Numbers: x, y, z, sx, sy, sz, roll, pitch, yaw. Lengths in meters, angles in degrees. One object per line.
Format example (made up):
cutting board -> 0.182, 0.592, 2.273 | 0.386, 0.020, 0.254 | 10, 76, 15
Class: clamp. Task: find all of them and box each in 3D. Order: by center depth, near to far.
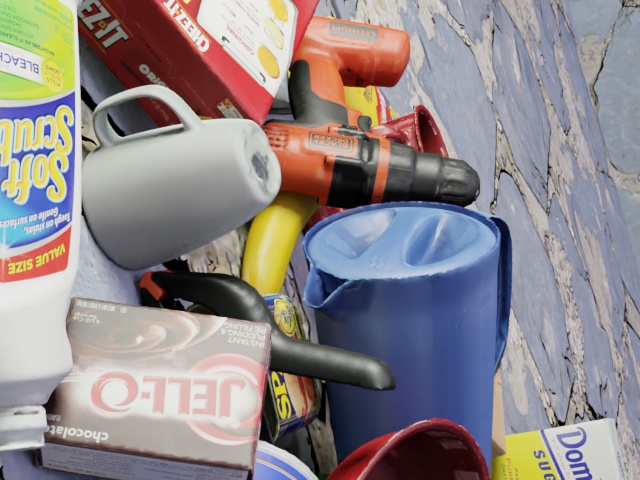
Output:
clamp -> -0.049, 0.086, 0.653 | 0.120, 0.172, 0.039 | -59, 158, 6

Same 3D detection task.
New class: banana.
banana -> -0.015, -0.015, 0.834 | 0.069, 0.037, 0.197 | 51, 43, -6

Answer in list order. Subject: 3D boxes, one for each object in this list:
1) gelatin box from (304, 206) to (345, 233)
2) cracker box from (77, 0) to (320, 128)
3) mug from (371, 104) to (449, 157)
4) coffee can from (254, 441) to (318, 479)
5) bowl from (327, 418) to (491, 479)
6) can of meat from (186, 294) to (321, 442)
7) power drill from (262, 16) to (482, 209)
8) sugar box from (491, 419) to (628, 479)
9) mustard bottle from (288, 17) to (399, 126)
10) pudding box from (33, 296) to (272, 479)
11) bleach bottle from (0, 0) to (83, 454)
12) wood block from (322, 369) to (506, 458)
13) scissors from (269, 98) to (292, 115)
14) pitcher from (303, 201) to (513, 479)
gelatin box -> 0.003, -0.045, 0.938 | 0.073, 0.030, 0.089 | 66, 24, -17
cracker box -> -0.089, -0.178, 0.744 | 0.164, 0.072, 0.213 | 50, 32, -23
mug -> 0.061, -0.068, 0.940 | 0.117, 0.082, 0.093 | 35, 42, -59
coffee can -> -0.058, 0.189, 0.563 | 0.102, 0.103, 0.140 | 59, 28, -31
bowl -> 0.041, 0.188, 0.678 | 0.161, 0.055, 0.162 | -9, 103, -44
can of meat -> -0.044, 0.087, 0.717 | 0.083, 0.057, 0.102 | -1, 77, -69
power drill -> 0.035, -0.100, 0.850 | 0.187, 0.184, 0.057 | -85, -174, -47
sugar box -> 0.199, 0.230, 1.015 | 0.048, 0.176, 0.093 | 14, 62, -63
mustard bottle -> 0.038, -0.118, 1.029 | 0.191, 0.058, 0.096 | 50, 32, -44
pudding box -> -0.085, 0.082, 0.563 | 0.039, 0.113, 0.090 | 99, -3, -48
bleach bottle -> -0.156, -0.022, 0.531 | 0.102, 0.068, 0.251 | 14, 65, -62
wood block -> 0.086, 0.119, 0.943 | 0.206, 0.090, 0.091 | 47, 35, -47
scissors -> -0.061, -0.094, 0.846 | 0.201, 0.016, 0.096 | 25, 55, -60
pitcher -> 0.072, 0.099, 0.769 | 0.145, 0.149, 0.243 | -85, 170, -66
